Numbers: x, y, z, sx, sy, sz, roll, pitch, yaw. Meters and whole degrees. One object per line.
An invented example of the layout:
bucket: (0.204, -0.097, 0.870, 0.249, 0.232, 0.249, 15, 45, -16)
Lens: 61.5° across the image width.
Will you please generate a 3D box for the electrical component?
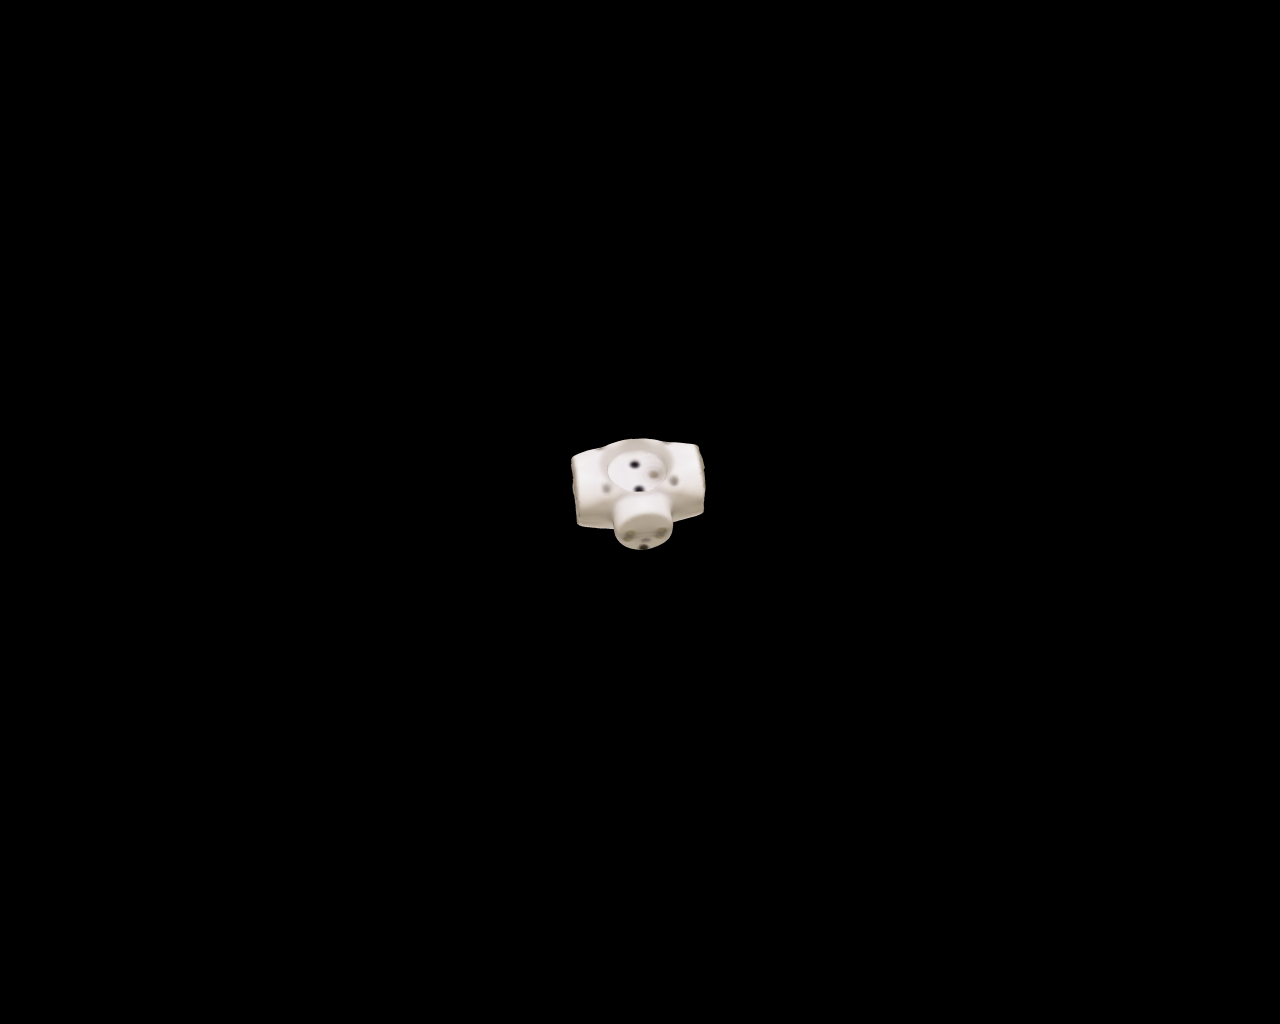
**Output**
electrical component: (0.001, -0.003, 0.650, 0.077, 0.079, 0.044, -5, -37, -4)
